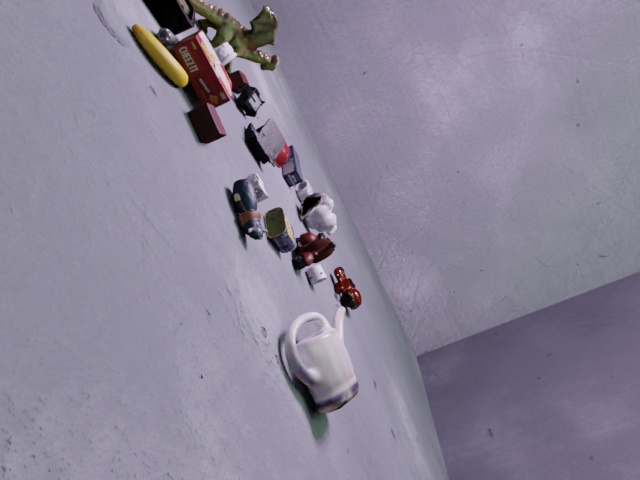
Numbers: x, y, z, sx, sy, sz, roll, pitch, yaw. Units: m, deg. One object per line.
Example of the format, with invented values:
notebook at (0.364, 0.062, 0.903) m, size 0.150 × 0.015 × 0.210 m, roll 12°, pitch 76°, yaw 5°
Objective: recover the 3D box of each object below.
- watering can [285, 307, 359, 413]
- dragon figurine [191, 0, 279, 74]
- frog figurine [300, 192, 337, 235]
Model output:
watering can at (0.026, 0.272, 1.221) m, size 0.348 × 0.103 × 0.226 m, roll -5°, pitch 71°, yaw -65°
dragon figurine at (-0.254, -0.678, 1.641) m, size 0.402 × 0.242 × 0.125 m, roll 57°, pitch 18°, yaw -53°
frog figurine at (0.006, -0.097, 1.929) m, size 0.157 × 0.137 × 0.124 m, roll 35°, pitch -1°, yaw -38°
